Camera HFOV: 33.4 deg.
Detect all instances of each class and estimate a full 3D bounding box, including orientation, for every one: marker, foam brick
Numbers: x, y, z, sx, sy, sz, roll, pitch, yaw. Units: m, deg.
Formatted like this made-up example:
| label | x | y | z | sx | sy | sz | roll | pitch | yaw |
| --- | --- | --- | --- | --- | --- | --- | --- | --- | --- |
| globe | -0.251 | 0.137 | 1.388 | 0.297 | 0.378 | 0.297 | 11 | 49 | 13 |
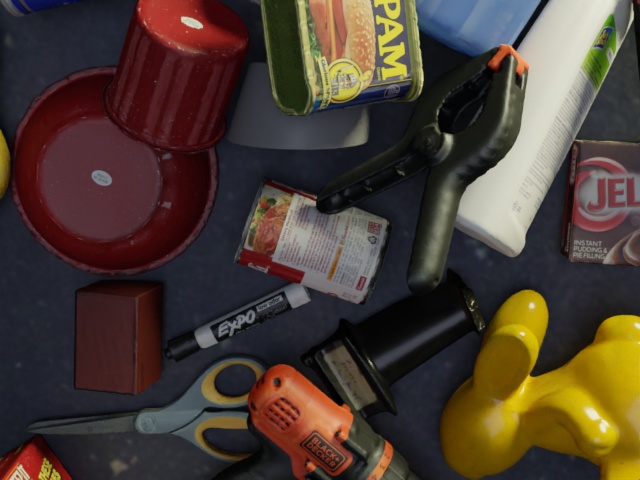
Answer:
| label | x | y | z | sx | sy | sz | roll | pitch | yaw |
| --- | --- | --- | --- | --- | --- | --- | --- | --- | --- |
| marker | -0.065 | 0.063 | 0.822 | 0.121 | 0.020 | 0.020 | -25 | 98 | 5 |
| foam brick | -0.152 | 0.072 | 0.804 | 0.051 | 0.053 | 0.078 | 5 | 99 | 13 |

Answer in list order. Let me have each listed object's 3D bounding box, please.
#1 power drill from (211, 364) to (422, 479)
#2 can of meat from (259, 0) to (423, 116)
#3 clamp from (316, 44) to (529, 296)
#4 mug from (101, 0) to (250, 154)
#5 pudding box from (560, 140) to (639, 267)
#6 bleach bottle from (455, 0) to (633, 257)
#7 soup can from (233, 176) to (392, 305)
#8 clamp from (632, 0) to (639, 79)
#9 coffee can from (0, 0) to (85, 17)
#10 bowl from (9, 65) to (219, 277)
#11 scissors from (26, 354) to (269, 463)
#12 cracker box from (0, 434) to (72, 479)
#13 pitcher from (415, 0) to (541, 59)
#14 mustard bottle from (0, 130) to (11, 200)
| label | x | y | z | sx | sy | sz | roll | pitch | yaw |
| --- | --- | --- | --- | --- | --- | --- | --- | --- | --- |
| power drill | -0.021 | 0.208 | 0.816 | 0.184 | 0.057 | 0.188 | 42 | 105 | -8 |
| can of meat | 0.012 | -0.133 | 0.678 | 0.083 | 0.058 | 0.102 | -13 | 103 | -27 |
| clamp | 0.071 | -0.058 | 0.717 | 0.120 | 0.039 | 0.171 | 31 | 88 | 35 |
| mug | -0.101 | -0.129 | 0.749 | 0.093 | 0.117 | 0.082 | 3 | 135 | -26 |
| pudding box | 0.240 | -0.027 | 0.791 | 0.113 | 0.039 | 0.090 | 3 | 98 | 0 |
| bleach bottle | 0.168 | -0.115 | 0.758 | 0.068 | 0.102 | 0.251 | 31 | 92 | 24 |
| soup can | -0.005 | 0.001 | 0.787 | 0.102 | 0.068 | 0.068 | 19 | 99 | -3 |
| clamp | 0.272 | -0.087 | 0.735 | 0.210 | 0.036 | 0.164 | 44 | 74 | -22 |
| coffee can | -0.156 | -0.219 | 0.735 | 0.140 | 0.103 | 0.103 | -12 | 99 | 3 |
| bowl | -0.158 | -0.047 | 0.788 | 0.162 | 0.055 | 0.162 | 0 | 100 | 1 |
| scissors | -0.124 | 0.125 | 0.836 | 0.201 | 0.016 | 0.096 | 11 | 98 | -1 |
| cracker box | -0.192 | 0.271 | 0.787 | 0.072 | 0.164 | 0.213 | -33 | 98 | 4 |
| pitcher | 0.124 | -0.249 | 0.709 | 0.149 | 0.145 | 0.243 | 29 | 102 | -1 |
| mustard bottle | -0.279 | -0.070 | 0.785 | 0.096 | 0.058 | 0.191 | -5 | 100 | 4 |
